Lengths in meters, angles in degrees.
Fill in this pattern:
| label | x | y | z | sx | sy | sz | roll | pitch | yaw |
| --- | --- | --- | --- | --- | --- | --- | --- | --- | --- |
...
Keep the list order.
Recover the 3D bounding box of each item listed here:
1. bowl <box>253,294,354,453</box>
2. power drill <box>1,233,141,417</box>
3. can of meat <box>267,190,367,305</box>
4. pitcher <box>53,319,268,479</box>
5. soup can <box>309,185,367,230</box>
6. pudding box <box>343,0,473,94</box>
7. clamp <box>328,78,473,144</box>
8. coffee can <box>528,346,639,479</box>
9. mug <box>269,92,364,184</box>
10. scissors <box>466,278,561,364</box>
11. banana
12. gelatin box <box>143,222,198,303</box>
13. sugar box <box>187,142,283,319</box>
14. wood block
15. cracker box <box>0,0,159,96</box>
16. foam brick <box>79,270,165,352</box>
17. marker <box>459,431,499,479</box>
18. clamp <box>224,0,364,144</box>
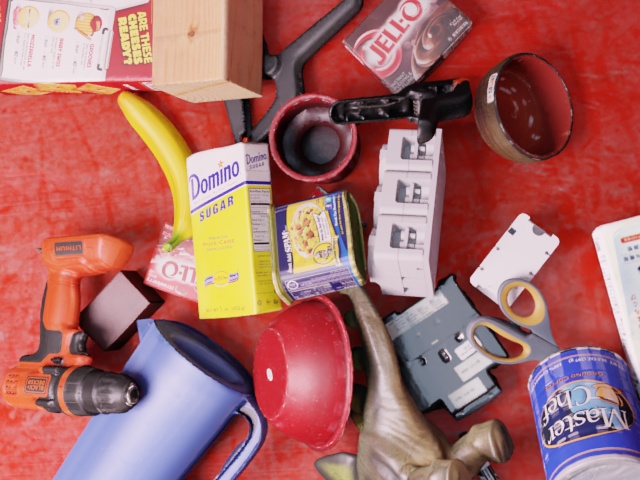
| label | x | y | z | sx | sy | sz | roll | pitch | yaw |
| --- | --- | --- | --- | --- | --- | --- | --- | --- | --- |
| bowl | -0.026 | 0.134 | 1.075 | 0.055 | 0.162 | 0.162 | 2 | 86 | -25 |
| power drill | -0.247 | 0.089 | 1.107 | 0.185 | 0.057 | 0.187 | -2 | 71 | 34 |
| can of meat | -0.002 | 0.005 | 1.061 | 0.084 | 0.057 | 0.102 | -13 | 61 | 14 |
| pitcher | -0.177 | 0.217 | 1.126 | 0.144 | 0.149 | 0.243 | 32 | 97 | -31 |
| soup can | -0.007 | 0.001 | 1.140 | 0.068 | 0.068 | 0.102 | 40 | 94 | 10 |
| pudding box | 0.095 | -0.220 | 1.150 | 0.113 | 0.039 | 0.090 | -45 | 81 | 5 |
| clamp | 0.092 | -0.137 | 1.087 | 0.120 | 0.171 | 0.039 | 19 | 116 | 26 |
| coffee can | 0.260 | 0.187 | 1.020 | 0.103 | 0.140 | 0.103 | 0 | 130 | 0 |
| mug | 0.008 | -0.111 | 1.136 | 0.117 | 0.081 | 0.093 | -41 | 81 | 5 |
| scissors | 0.244 | 0.102 | 1.080 | 0.201 | 0.016 | 0.096 | 16 | 90 | -14 |
| banana | -0.165 | -0.080 | 1.173 | 0.037 | 0.069 | 0.198 | -36 | 66 | 36 |
| gelatin box | -0.141 | 0.029 | 1.179 | 0.089 | 0.030 | 0.073 | 19 | 90 | 11 |
| sugar box | -0.091 | -0.009 | 1.115 | 0.094 | 0.048 | 0.176 | -9 | 88 | 43 |
| wood block | -0.118 | -0.259 | 1.137 | 0.091 | 0.090 | 0.206 | -1 | 85 | 25 |
| cracker box | -0.264 | -0.249 | 1.198 | 0.214 | 0.072 | 0.164 | 0 | 87 | 9 |
| foam brick | -0.221 | 0.078 | 1.179 | 0.078 | 0.051 | 0.053 | -45 | 82 | 5 |
| marker | 0.180 | 0.255 | 1.116 | 0.020 | 0.020 | 0.121 | -31 | 82 | 6 |
| clamp | -0.061 | -0.199 | 1.176 | 0.165 | 0.036 | 0.210 | 24 | 93 | 19 |
